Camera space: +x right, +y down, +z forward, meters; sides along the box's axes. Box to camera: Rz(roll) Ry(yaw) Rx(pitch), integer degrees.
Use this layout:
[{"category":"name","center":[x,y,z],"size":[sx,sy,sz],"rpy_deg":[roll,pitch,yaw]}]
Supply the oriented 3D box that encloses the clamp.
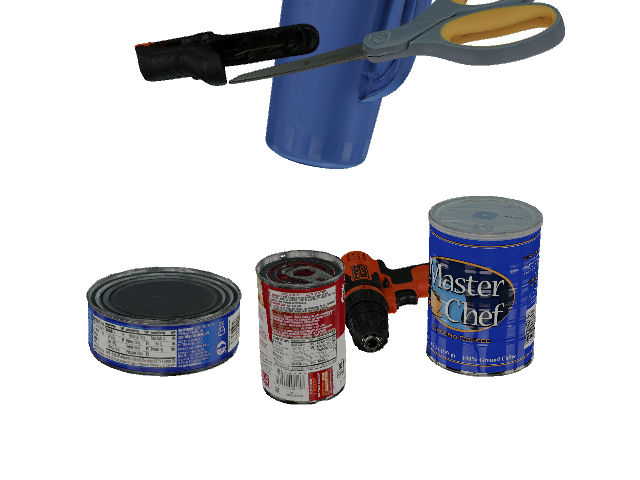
[{"category":"clamp","center":[-0.086,-0.156,0.885],"size":[0.120,0.039,0.172],"rpy_deg":[-18,21,-36]}]

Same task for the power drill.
[{"category":"power drill","center":[0.114,0.062,1.196],"size":[0.187,0.057,0.184],"rpy_deg":[-3,28,-3]}]

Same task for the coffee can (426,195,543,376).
[{"category":"coffee can","center":[0.150,0.040,0.989],"size":[0.103,0.140,0.103],"rpy_deg":[-1,21,0]}]

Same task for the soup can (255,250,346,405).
[{"category":"soup can","center":[-0.014,0.067,0.822],"size":[0.068,0.102,0.068],"rpy_deg":[-1,21,0]}]

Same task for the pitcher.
[{"category":"pitcher","center":[0.023,-0.197,1.070],"size":[0.145,0.243,0.149],"rpy_deg":[11,19,-1]}]

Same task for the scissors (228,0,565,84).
[{"category":"scissors","center":[0.048,-0.131,0.653],"size":[0.202,0.096,0.016],"rpy_deg":[0,-44,21]}]

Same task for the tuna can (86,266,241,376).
[{"category":"tuna can","center":[-0.087,0.044,0.600],"size":[0.086,0.034,0.086],"rpy_deg":[2,18,-1]}]
